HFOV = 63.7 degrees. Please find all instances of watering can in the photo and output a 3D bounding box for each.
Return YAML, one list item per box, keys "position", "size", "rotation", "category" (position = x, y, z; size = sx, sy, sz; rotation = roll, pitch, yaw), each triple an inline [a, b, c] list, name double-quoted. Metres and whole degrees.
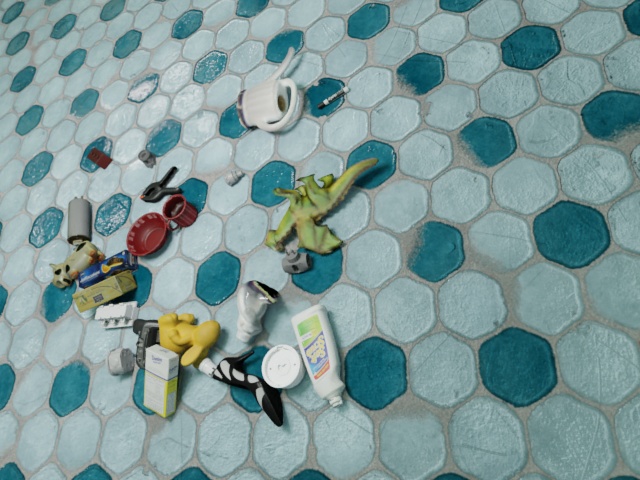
- position: [-0.177, -0.515, 1.802]
  size: [0.223, 0.102, 0.355]
  rotation: [-9, 62, 21]
  category: "watering can"

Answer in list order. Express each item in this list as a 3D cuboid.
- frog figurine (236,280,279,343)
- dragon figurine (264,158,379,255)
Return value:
- position: [-0.197, 0.197, 1.436]
  size: [0.159, 0.121, 0.139]
  rotation: [-51, 23, 4]
  category: "frog figurine"
- position: [0.005, -0.076, 1.515]
  size: [0.408, 0.121, 0.245]
  rotation: [-19, 75, 17]
  category: "dragon figurine"
